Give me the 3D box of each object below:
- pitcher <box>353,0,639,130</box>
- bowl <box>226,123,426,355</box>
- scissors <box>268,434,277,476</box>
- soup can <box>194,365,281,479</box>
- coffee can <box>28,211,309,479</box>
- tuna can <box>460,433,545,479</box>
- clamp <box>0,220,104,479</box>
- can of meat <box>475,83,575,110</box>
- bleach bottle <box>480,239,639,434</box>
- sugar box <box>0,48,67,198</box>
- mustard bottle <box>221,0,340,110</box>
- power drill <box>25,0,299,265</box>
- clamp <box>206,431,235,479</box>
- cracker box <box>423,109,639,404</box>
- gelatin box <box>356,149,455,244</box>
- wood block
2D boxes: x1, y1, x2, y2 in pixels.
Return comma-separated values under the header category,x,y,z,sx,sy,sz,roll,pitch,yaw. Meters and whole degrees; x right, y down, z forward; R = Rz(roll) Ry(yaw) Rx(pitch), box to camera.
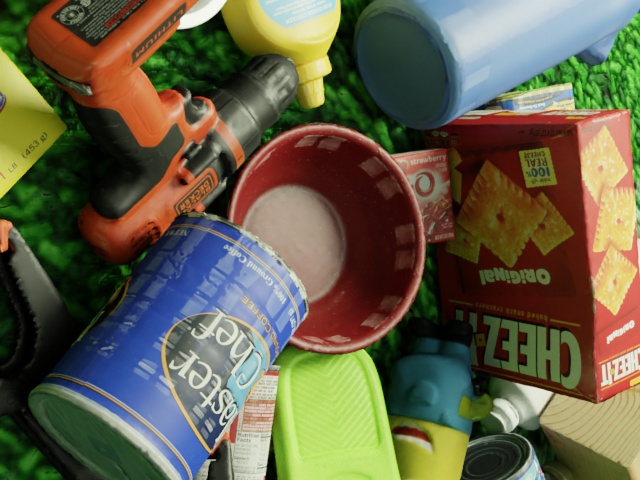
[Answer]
category,x,y,z,sx,sy,sz,roll,pitch,yaw
pitcher,0.139,-0.193,0.857,0.242,0.149,0.145,-33,153,-34
bowl,-0.005,0.001,0.759,0.161,0.055,0.162,3,83,-30
scissors,-0.027,0.082,0.780,0.096,0.016,0.202,1,90,-42
soup can,-0.066,0.130,0.710,0.068,0.069,0.102,12,83,-42
coffee can,-0.085,0.068,0.623,0.102,0.103,0.140,54,56,-29
tuna can,0.141,0.197,0.886,0.086,0.086,0.034,-35,111,-36
clamp,-0.180,0.093,0.627,0.164,0.036,0.210,4,92,-44
can of meat,0.184,-0.090,0.940,0.101,0.058,0.084,-15,99,-38
bleach bottle,0.235,0.101,0.987,0.250,0.068,0.102,-38,119,-32
sugar box,-0.228,-0.096,0.574,0.093,0.048,0.176,-54,125,-28
mustard bottle,-0.032,-0.184,0.742,0.096,0.058,0.191,-32,112,-43
power drill,-0.085,-0.091,0.633,0.184,0.057,0.187,-48,154,-20
clamp,-0.111,0.185,0.635,0.120,0.039,0.171,23,67,-2
cracker box,0.165,0.006,0.843,0.071,0.164,0.214,-15,105,-35
gelatin box,0.060,-0.030,0.833,0.089,0.030,0.073,-11,99,-25
wood block,0.282,0.198,0.970,0.090,0.091,0.206,-50,137,-16
